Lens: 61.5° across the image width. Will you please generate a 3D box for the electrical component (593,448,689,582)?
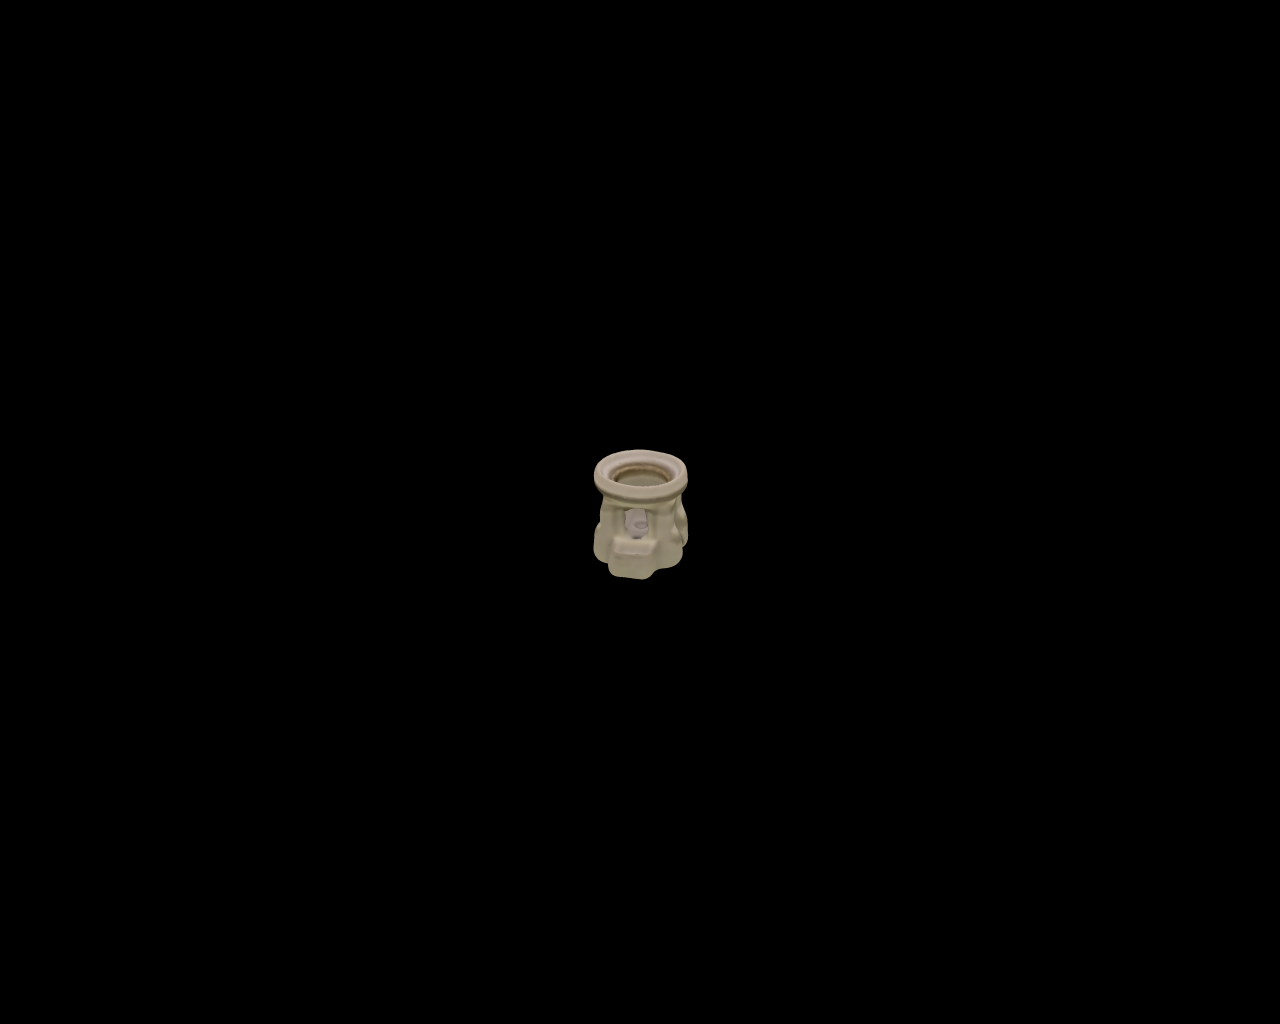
[{"bbox_3d":[0.001,-0.003,0.650,0.058,0.056,0.078,5,29,10],"label":"electrical component"}]
